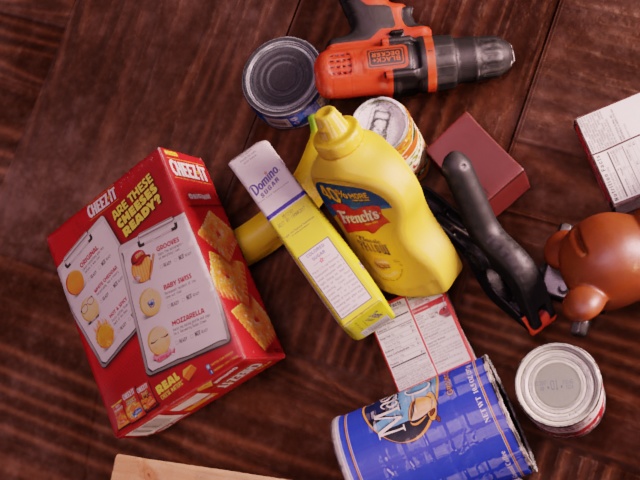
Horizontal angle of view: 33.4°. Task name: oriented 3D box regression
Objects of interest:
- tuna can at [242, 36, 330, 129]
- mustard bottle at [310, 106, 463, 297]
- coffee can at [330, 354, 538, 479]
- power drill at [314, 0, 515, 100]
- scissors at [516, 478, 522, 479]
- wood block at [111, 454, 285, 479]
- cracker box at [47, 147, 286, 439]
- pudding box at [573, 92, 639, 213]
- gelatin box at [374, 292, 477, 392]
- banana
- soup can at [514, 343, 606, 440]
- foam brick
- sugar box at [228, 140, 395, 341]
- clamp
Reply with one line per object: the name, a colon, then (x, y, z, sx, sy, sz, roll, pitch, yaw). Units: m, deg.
tuna can: (-0.032, -0.153, 1.037, 0.086, 0.033, 0.086, -4, 75, 15)
mustard bottle: (0.044, -0.035, 0.893, 0.096, 0.191, 0.058, 13, 54, 44)
coffee can: (0.093, 0.168, 0.877, 0.140, 0.102, 0.103, -24, 70, 9)
power drill: (0.079, -0.224, 1.003, 0.184, 0.057, 0.187, -6, 70, 0)
scissors: (0.099, 0.250, 0.899, 0.202, 0.016, 0.096, -5, 77, 14)
wood block: (-0.072, 0.244, 0.905, 0.206, 0.090, 0.090, 3, 75, 21)
cracker box: (-0.145, 0.050, 0.978, 0.164, 0.072, 0.214, -34, 68, 26)
pudding box: (0.288, -0.083, 0.921, 0.113, 0.039, 0.090, -23, 72, 12)
gelatin box: (0.091, 0.089, 0.938, 0.073, 0.030, 0.089, -26, 68, 9)
banana: (-0.045, -0.027, 1.009, 0.198, 0.037, 0.070, -48, 49, -2)
soup can: (0.194, 0.123, 0.860, 0.068, 0.102, 0.068, -4, 74, 15)
foam brick: (0.141, -0.064, 0.953, 0.053, 0.051, 0.078, -41, 68, 4)
sugar box: (-0.006, 0.001, 0.918, 0.048, 0.093, 0.176, -34, 73, 1)
clamp: (0.142, 0.001, 0.902, 0.039, 0.120, 0.171, -39, 78, -12)
